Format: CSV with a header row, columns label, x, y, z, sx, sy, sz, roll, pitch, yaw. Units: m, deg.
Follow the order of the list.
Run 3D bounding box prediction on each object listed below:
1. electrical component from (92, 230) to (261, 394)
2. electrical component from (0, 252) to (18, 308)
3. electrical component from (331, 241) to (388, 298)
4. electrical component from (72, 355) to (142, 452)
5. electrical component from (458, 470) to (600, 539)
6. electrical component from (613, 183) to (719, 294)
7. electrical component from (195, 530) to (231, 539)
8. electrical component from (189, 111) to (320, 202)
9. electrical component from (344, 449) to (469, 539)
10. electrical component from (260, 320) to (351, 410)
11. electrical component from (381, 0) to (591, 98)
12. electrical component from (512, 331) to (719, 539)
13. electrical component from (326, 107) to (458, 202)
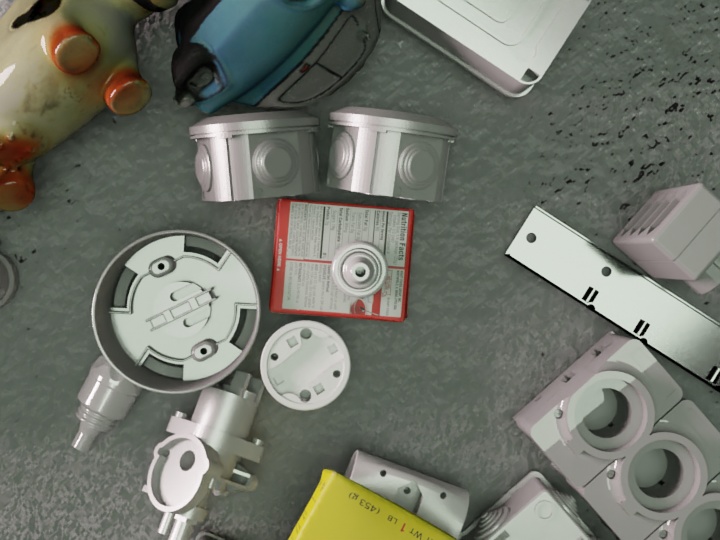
label,x,y,z,sx,sy,sz,roll,pitch,yaw
electrical component,-0.111,0.024,0.669,0.099,0.064,0.099,0,92,-3
electrical component,-0.240,0.007,0.672,0.040,0.046,0.040,0,91,-3
electrical component,0.000,0.000,0.645,0.035,0.061,0.035,0,92,0
electrical component,-0.164,0.086,0.683,0.035,0.035,0.061,28,92,-3
electrical component,0.112,0.193,0.689,0.100,0.048,0.099,-41,90,1
electrical component,0.212,-0.011,0.675,0.076,0.083,0.047,42,89,-3
electrical component,-0.075,0.238,0.678,0.109,0.056,0.108,24,90,-3
electrical component,-0.063,-0.070,0.663,0.080,0.080,0.051,-5,97,-3
electrical component,0.020,0.165,0.688,0.077,0.043,0.079,21,89,-3
electrical component,-0.034,0.058,0.682,0.055,0.047,0.055,0,91,-3
electrical component,0.078,-0.170,0.679,0.113,0.057,0.078,33,89,-3
electrical component,0.184,0.125,0.686,0.089,0.062,0.150,-41,92,-2
electrical component,0.018,-0.072,0.668,0.080,0.080,0.051,7,96,-3
